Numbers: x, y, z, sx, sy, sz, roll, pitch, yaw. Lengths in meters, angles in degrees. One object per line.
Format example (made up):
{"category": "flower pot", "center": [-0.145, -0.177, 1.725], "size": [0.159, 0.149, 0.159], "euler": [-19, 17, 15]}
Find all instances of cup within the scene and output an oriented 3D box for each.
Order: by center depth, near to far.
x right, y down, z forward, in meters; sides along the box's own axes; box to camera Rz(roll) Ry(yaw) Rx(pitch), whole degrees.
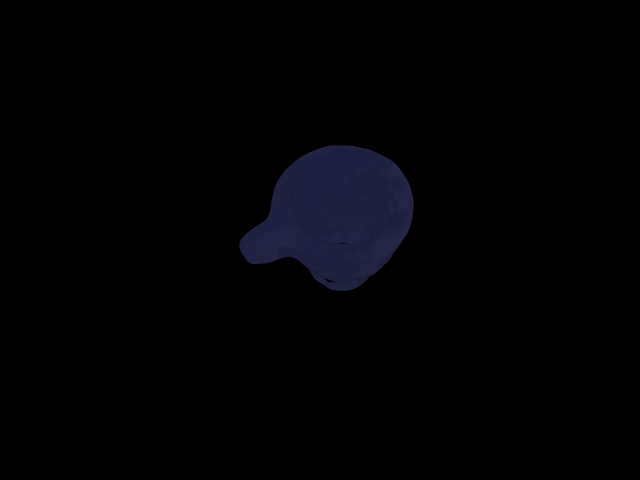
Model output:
{"category": "cup", "center": [0.004, 0.001, 0.400], "size": [0.118, 0.095, 0.091], "euler": [-25, 63, -14]}
